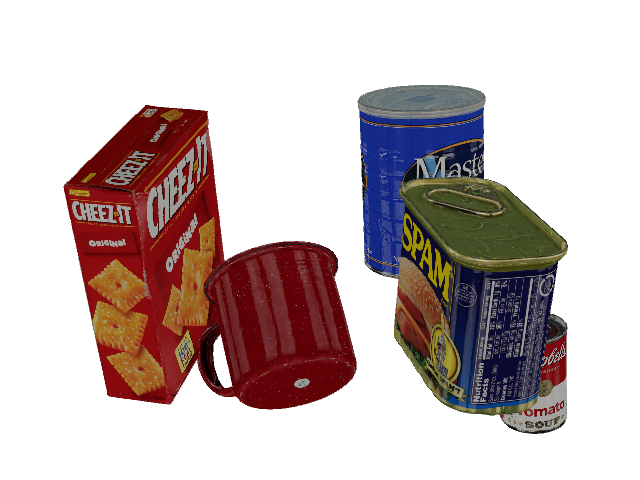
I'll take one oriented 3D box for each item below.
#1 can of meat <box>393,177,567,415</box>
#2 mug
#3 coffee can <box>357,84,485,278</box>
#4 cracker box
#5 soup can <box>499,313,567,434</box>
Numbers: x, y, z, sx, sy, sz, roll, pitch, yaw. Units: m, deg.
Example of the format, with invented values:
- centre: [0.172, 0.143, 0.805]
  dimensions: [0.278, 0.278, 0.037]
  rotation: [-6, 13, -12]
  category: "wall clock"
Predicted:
- centre: [0.073, 0.025, 0.524]
  dimensions: [0.057, 0.084, 0.102]
  rotation: [-4, 25, -14]
  category: "can of meat"
- centre: [-0.034, 0.064, 0.704]
  dimensions: [0.117, 0.081, 0.093]
  rotation: [-27, -30, 22]
  category: "mug"
- centre: [0.084, -0.050, 0.882]
  dimensions: [0.103, 0.140, 0.103]
  rotation: [-3, 19, 1]
  category: "coffee can"
- centre: [-0.143, 0.011, 0.947]
  dimensions: [0.072, 0.214, 0.164]
  rotation: [6, 32, 15]
  category: "cracker box"
- centre: [0.208, 0.130, 1.051]
  dimensions: [0.068, 0.102, 0.068]
  rotation: [-5, 21, 2]
  category: "soup can"
